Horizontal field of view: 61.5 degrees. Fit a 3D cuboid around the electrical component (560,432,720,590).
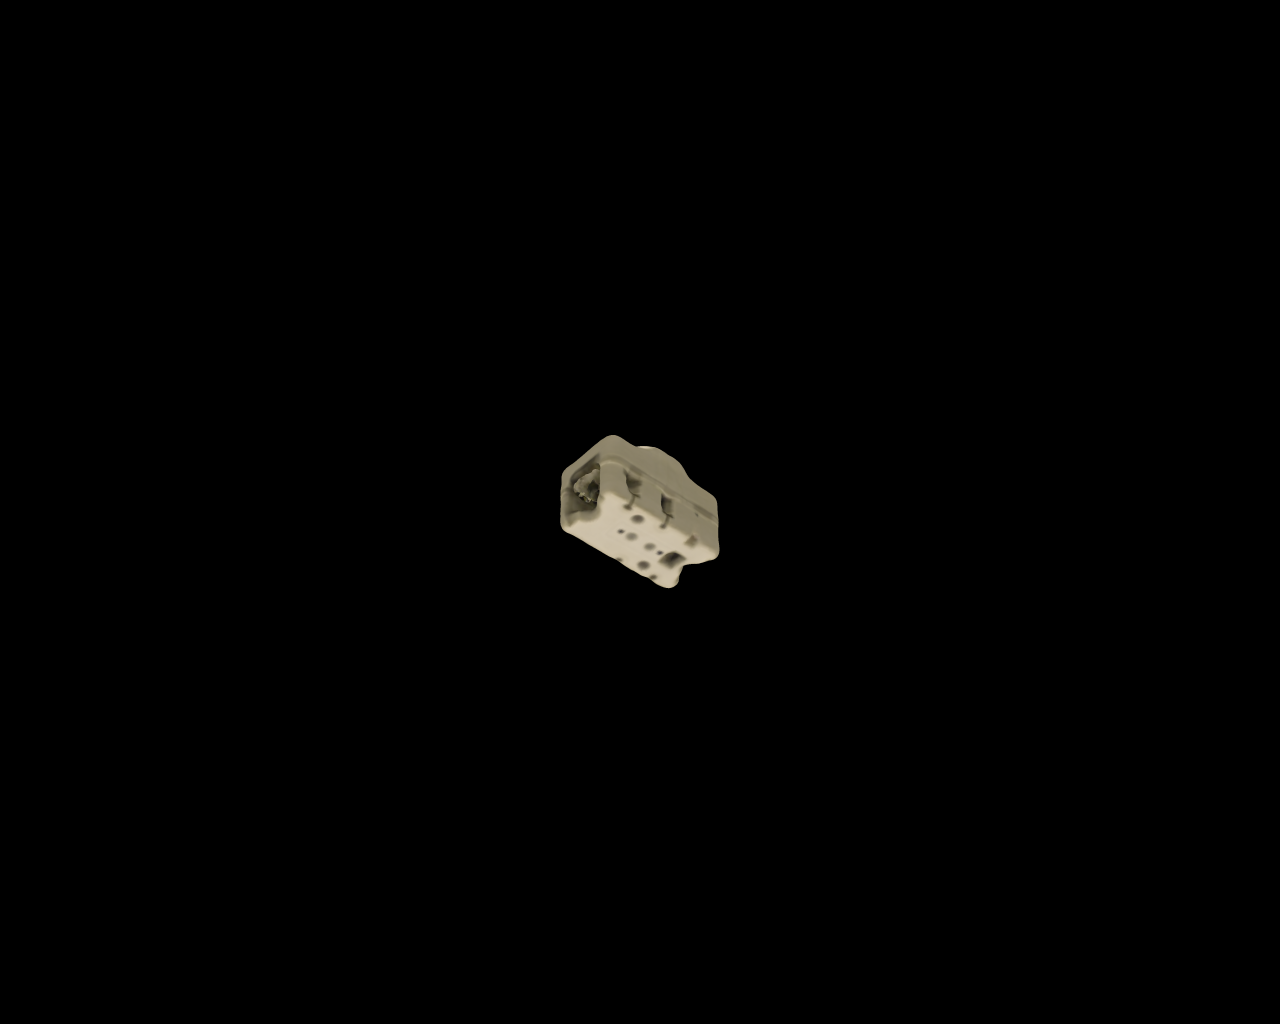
[{"bbox_3d":[0.001,-0.003,0.650,0.089,0.056,0.050,31,-50,-30],"label":"electrical component"}]
